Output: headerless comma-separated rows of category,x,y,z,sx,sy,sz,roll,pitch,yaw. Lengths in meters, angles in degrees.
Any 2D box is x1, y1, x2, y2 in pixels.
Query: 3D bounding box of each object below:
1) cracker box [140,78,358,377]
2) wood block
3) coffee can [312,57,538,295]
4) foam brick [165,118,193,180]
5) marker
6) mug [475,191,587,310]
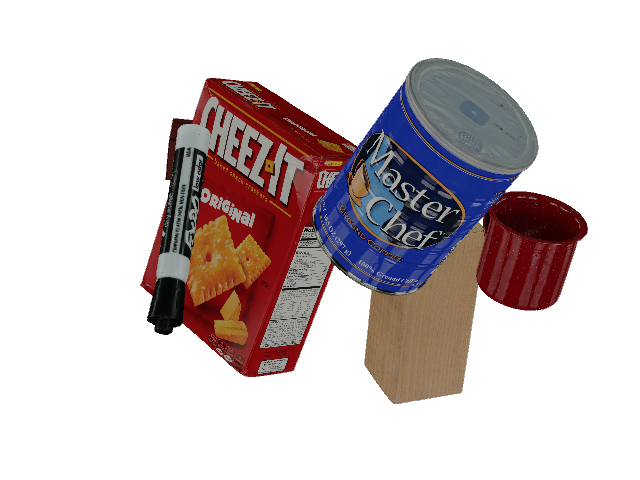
cracker box,-0.064,-0.013,0.938,0.071,0.214,0.164,-3,31,-46
wood block,0.112,0.067,1.188,0.090,0.206,0.090,-6,28,-19
coffee can,0.071,-0.043,0.755,0.102,0.103,0.140,0,-39,-36
foam brick,-0.126,-0.096,1.155,0.078,0.051,0.053,6,30,-6
marker,-0.077,-0.007,0.582,0.020,0.121,0.020,5,-24,2
mug,0.187,0.005,1.006,0.093,0.081,0.117,-8,36,-27
